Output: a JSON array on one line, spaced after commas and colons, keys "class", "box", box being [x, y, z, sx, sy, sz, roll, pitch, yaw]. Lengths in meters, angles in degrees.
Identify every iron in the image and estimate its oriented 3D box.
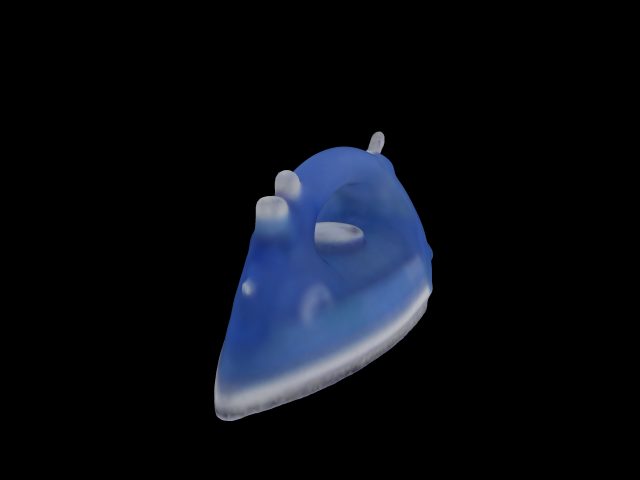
[{"class": "iron", "box": [0.004, 0.001, 0.400, 0.118, 0.141, 0.259, 6, 15, 23]}]
